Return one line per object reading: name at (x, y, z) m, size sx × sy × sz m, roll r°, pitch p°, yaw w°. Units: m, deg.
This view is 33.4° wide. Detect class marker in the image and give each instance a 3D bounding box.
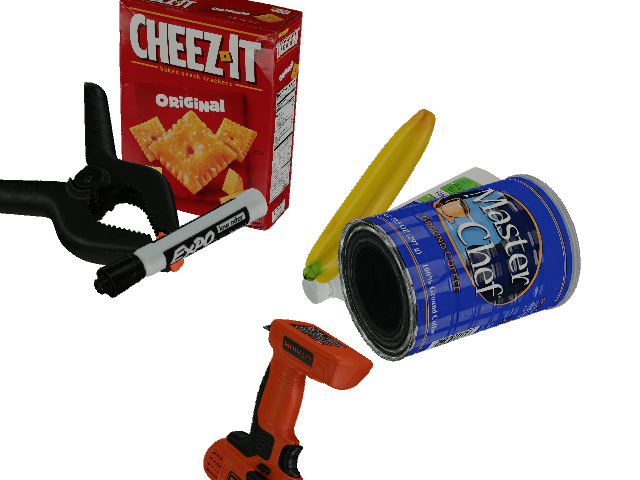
marker at (-0.082, 0.001, 0.634) m, size 0.120 × 0.020 × 0.020 m, roll -30°, pitch 18°, yaw -33°

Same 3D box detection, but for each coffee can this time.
coffee can at (0.098, 0.018, 0.762) m, size 0.140 × 0.103 × 0.103 m, roll -16°, pitch 6°, yaw -24°

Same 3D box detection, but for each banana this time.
banana at (0.042, -0.030, 0.945) m, size 0.037 × 0.197 × 0.070 m, roll 37°, pitch -20°, yaw -6°

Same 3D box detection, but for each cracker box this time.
cracker box at (-0.111, -0.128, 1.044) m, size 0.164 × 0.214 × 0.072 m, roll 14°, pitch 33°, yaw 15°

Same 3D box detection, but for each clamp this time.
clamp at (-0.176, -0.045, 0.839) m, size 0.210 × 0.164 × 0.036 m, roll 27°, pitch -32°, yaw 26°

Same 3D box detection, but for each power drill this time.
power drill at (-0.021, 0.179, 0.972) m, size 0.057 × 0.188 × 0.185 m, roll 14°, pitch 12°, yaw -46°

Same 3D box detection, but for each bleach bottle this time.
bleach bottle at (0.097, 0.007, 1.144) m, size 0.250 × 0.068 × 0.103 m, roll -26°, pitch 43°, yaw -22°
